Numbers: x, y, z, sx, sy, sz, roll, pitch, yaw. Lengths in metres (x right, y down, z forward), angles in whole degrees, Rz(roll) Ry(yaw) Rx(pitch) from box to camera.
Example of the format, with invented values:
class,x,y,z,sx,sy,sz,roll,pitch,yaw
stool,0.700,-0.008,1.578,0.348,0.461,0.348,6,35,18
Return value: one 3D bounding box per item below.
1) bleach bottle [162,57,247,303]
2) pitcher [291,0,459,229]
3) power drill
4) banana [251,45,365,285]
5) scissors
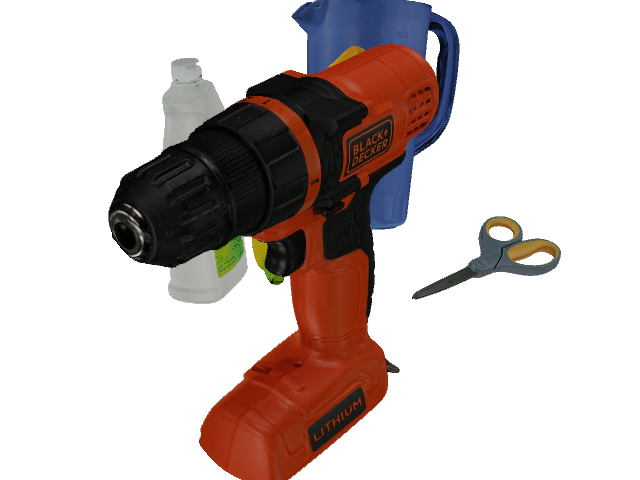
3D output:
class,x,y,z,sx,sy,sz,roll,pitch,yaw
bleach bottle,-0.132,-0.066,1.133,0.068,0.251,0.102,5,27,22
pitcher,0.056,-0.137,1.144,0.149,0.243,0.144,6,9,24
power drill,-0.016,0.019,0.478,0.057,0.188,0.184,28,40,30
banana,-0.012,-0.054,0.812,0.037,0.197,0.070,28,-17,-32
scissors,0.157,0.015,1.097,0.201,0.016,0.096,-8,42,-28
